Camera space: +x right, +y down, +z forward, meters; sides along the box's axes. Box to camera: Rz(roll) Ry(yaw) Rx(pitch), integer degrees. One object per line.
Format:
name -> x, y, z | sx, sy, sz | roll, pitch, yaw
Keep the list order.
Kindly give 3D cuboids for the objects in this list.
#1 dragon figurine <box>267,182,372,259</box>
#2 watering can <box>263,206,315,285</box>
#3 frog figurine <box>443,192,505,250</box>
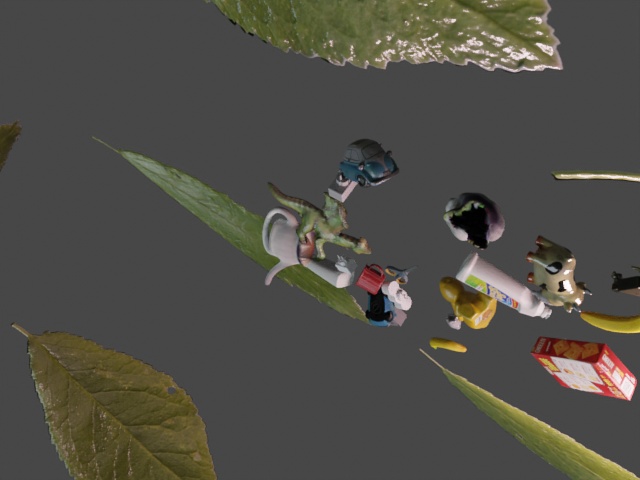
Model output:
dragon figurine -> 0.005, -0.085, 1.698 | 0.410, 0.124, 0.238 | 45, 140, -3
watering can -> -0.127, 0.042, 1.984 | 0.225, 0.105, 0.342 | 16, 115, 28
frog figurine -> 0.357, -0.050, 1.194 | 0.138, 0.122, 0.160 | 22, -169, 15
